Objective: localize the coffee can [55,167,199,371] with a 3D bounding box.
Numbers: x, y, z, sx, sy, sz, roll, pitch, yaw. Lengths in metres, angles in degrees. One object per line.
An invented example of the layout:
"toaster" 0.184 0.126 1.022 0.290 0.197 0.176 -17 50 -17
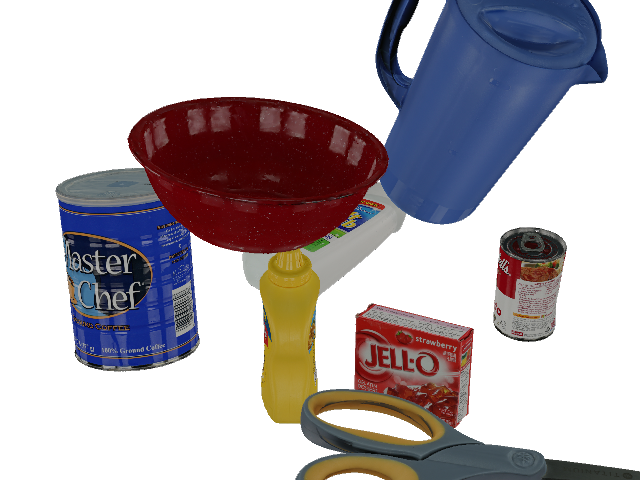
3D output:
"coffee can" -0.153 0.021 0.858 0.103 0.140 0.103 -2 16 1

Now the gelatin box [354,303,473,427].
"gelatin box" 0.069 0.094 0.809 0.089 0.073 0.030 12 24 28

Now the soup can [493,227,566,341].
"soup can" 0.219 0.046 1.120 0.068 0.102 0.068 0 30 0

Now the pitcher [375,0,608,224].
"pitcher" 0.129 -0.129 0.959 0.144 0.149 0.243 -6 -32 -24

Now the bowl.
"bowl" -0.040 -0.037 0.672 0.162 0.055 0.162 5 27 -3

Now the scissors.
"scissors" 0.076 0.110 0.469 0.202 0.016 0.096 14 32 22

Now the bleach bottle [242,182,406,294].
"bleach bottle" 0.022 -0.013 1.294 0.103 0.068 0.250 21 37 29

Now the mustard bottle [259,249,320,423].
"mustard bottle" -0.030 0.081 1.036 0.058 0.192 0.096 2 38 0
